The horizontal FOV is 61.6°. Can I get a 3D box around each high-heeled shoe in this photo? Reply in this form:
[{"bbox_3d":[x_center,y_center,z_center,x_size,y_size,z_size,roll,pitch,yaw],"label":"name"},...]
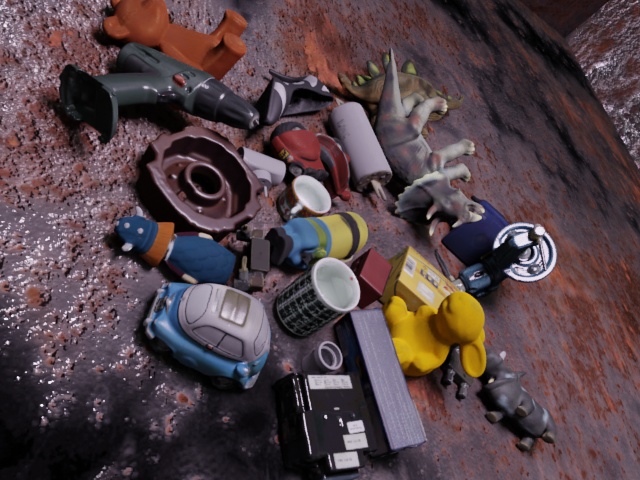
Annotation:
[{"bbox_3d":[-0.039,-0.240,0.978,0.145,0.086,0.249,25,36,-18],"label":"high-heeled shoe"}]

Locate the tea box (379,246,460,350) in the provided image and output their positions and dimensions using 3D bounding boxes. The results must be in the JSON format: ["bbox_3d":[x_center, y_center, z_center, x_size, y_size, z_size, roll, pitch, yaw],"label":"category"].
[{"bbox_3d":[0.185,0.104,0.937,0.169,0.068,0.098,43,41,-11],"label":"tea box"}]

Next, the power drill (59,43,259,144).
[{"bbox_3d":[-0.224,-0.197,0.735,0.232,0.086,0.207,34,42,18],"label":"power drill"}]

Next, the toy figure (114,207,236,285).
[{"bbox_3d":[-0.185,0.013,0.679,0.154,0.057,0.064,24,39,-20],"label":"toy figure"}]

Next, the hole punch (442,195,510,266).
[{"bbox_3d":[0.334,-0.010,1.133,0.142,0.116,0.092,42,49,-9],"label":"hole punch"}]

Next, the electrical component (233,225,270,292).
[{"bbox_3d":[-0.096,0.027,0.734,0.045,0.078,0.102,12,57,-20],"label":"electrical component"}]

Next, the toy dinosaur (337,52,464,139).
[{"bbox_3d":[0.213,-0.343,1.280,0.471,0.105,0.198,5,57,-39],"label":"toy dinosaur"}]

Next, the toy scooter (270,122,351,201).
[{"bbox_3d":[-0.003,-0.131,0.944,0.184,0.075,0.135,5,57,-45],"label":"toy scooter"}]

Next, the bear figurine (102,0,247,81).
[{"bbox_3d":[-0.230,-0.337,0.856,0.195,0.132,0.120,30,38,-31],"label":"bear figurine"}]

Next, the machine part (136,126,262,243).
[{"bbox_3d":[-0.169,-0.077,0.763,0.179,0.056,0.179,23,48,-28],"label":"machine part"}]

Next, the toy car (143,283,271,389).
[{"bbox_3d":[-0.118,0.099,0.639,0.161,0.103,0.109,34,42,-22],"label":"toy car"}]

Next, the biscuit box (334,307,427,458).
[{"bbox_3d":[0.082,0.198,0.769,0.063,0.059,0.203,-1,60,-28],"label":"biscuit box"}]

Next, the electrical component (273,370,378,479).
[{"bbox_3d":[0.008,0.237,0.682,0.115,0.058,0.134,11,53,-34],"label":"electrical component"}]

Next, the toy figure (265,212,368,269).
[{"bbox_3d":[0.000,0.001,0.832,0.180,0.089,0.082,-2,70,-46],"label":"toy figure"}]

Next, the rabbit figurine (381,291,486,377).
[{"bbox_3d":[0.187,0.148,0.827,0.162,0.173,0.122,34,39,-12],"label":"rabbit figurine"}]

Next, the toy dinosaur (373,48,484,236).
[{"bbox_3d":[0.181,-0.184,1.079,0.192,0.131,0.405,-30,77,-15],"label":"toy dinosaur"}]

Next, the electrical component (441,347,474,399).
[{"bbox_3d":[0.241,0.225,0.931,0.063,0.021,0.094,44,39,-8],"label":"electrical component"}]

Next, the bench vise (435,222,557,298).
[{"bbox_3d":[0.352,0.031,1.010,0.224,0.240,0.129,-13,71,-1],"label":"bench vise"}]

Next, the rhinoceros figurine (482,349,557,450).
[{"bbox_3d":[0.343,0.276,0.946,0.190,0.073,0.112,48,41,-2],"label":"rhinoceros figurine"}]

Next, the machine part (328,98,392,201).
[{"bbox_3d":[0.076,-0.182,1.052,0.079,0.079,0.243,1,61,-42],"label":"machine part"}]
